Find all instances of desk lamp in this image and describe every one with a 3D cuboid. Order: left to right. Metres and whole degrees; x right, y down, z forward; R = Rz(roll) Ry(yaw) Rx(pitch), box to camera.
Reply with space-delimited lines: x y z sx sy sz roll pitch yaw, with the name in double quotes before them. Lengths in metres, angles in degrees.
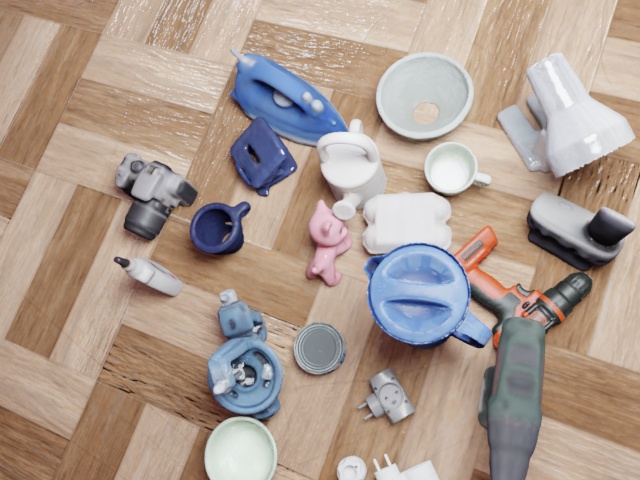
"desk lamp" 0.369 -0.179 0.888 0.118 0.214 0.203 -28 71 4

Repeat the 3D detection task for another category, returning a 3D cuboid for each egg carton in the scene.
"egg carton" 0.147 -0.027 0.971 0.150 0.069 0.107 -2 74 12

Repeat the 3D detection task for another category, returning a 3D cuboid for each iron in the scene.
"iron" -0.054 -0.261 1.040 0.257 0.142 0.119 33 84 18

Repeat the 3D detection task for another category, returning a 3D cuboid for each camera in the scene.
"camera" -0.327 -0.079 1.070 0.143 0.101 0.137 23 81 17

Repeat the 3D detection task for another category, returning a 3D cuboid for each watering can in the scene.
"watering can" 0.053 -0.120 0.950 0.101 0.194 0.173 -18 72 7

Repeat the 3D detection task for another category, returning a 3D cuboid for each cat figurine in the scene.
"cat figurine" 0.009 0.003 0.966 0.067 0.118 0.128 13 78 16

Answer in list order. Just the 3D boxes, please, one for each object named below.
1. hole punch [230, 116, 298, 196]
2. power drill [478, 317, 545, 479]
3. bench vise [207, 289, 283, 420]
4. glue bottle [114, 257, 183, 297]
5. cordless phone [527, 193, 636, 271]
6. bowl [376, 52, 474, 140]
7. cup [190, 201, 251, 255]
"hole punch" -0.109 -0.152 1.049 0.101 0.091 0.108 -35 71 1
"power drill" 0.267 0.228 0.801 0.075 0.209 0.230 8 77 14
"bench vise" -0.141 0.181 0.895 0.121 0.220 0.207 -36 71 1
"glue bottle" -0.304 0.054 0.990 0.078 0.173 0.037 31 83 18
"cordless phone" 0.392 -0.032 0.858 0.147 0.185 0.094 29 83 18
"bowl" 0.186 -0.243 1.019 0.167 0.075 0.167 -3 74 11
"cup" -0.162 -0.020 1.021 0.118 0.095 0.091 -39 71 0
